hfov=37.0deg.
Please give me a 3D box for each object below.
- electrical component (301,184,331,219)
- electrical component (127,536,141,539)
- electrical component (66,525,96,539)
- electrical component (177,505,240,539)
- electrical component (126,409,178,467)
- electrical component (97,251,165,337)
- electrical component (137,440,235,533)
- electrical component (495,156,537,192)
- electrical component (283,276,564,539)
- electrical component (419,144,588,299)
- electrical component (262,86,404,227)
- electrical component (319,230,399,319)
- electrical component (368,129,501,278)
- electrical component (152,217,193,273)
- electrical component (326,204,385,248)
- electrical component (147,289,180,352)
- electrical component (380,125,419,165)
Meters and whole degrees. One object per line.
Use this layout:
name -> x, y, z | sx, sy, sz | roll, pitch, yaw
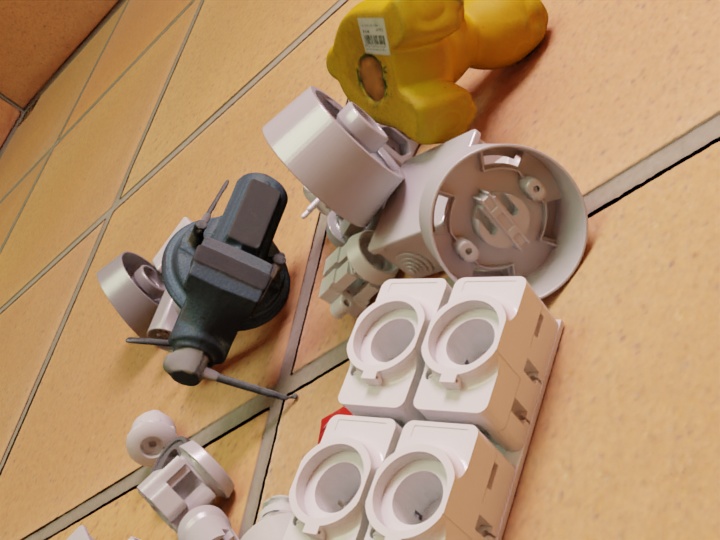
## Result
electrical component -> -0.024, -0.073, 0.945 | 0.075, 0.047, 0.083 | -47, 2, -25
electrical component -> -0.142, 0.243, 0.777 | 0.096, 0.062, 0.061 | 12, 76, 63
electrical component -> -0.245, 0.279, 0.917 | 0.099, 0.048, 0.100 | -47, 23, -10
electrical component -> -0.111, 0.203, 0.805 | 0.040, 0.040, 0.046 | -56, 30, -4
electrical component -> -0.194, 0.152, 1.012 | 0.048, 0.048, 0.062 | -50, 18, 9
electrical component -> -0.252, 0.030, 1.208 | 0.064, 0.099, 0.099 | -42, 27, 12
electrical component -> -0.138, 0.174, 0.857 | 0.057, 0.058, 0.078 | -43, -7, -19
electrical component -> 0.100, -0.046, 0.743 | 0.062, 0.043, 0.043 | -55, 25, 2
electrical component -> 0.036, 0.093, 0.623 | 0.105, 0.060, 0.186 | -2, 55, 38
electrical component -> 0.088, -0.032, 0.687 | 0.099, 0.099, 0.064 | -53, 18, 2
electrical component -> -0.014, -0.091, 0.811 | 0.060, 0.108, 0.108 | -45, 26, 12
electrical component -> 0.000, 0.000, 0.860 | 0.055, 0.048, 0.066 | -43, 26, 39
electrical component -> 0.062, -0.046, 0.802 | 0.100, 0.048, 0.099 | -19, 42, 52
electrical component -> -0.191, -0.014, 1.212 | 0.065, 0.047, 0.077 | -54, 25, 1
electrical component -> 0.001, -0.046, 0.901 | 0.055, 0.066, 0.048 | -58, 42, 41
electrical component -> -0.182, 0.038, 1.131 | 0.079, 0.044, 0.077 | -28, 35, 44
electrical component -> 0.018, -0.126, 0.983 | 0.077, 0.047, 0.065 | -5, 53, 58
